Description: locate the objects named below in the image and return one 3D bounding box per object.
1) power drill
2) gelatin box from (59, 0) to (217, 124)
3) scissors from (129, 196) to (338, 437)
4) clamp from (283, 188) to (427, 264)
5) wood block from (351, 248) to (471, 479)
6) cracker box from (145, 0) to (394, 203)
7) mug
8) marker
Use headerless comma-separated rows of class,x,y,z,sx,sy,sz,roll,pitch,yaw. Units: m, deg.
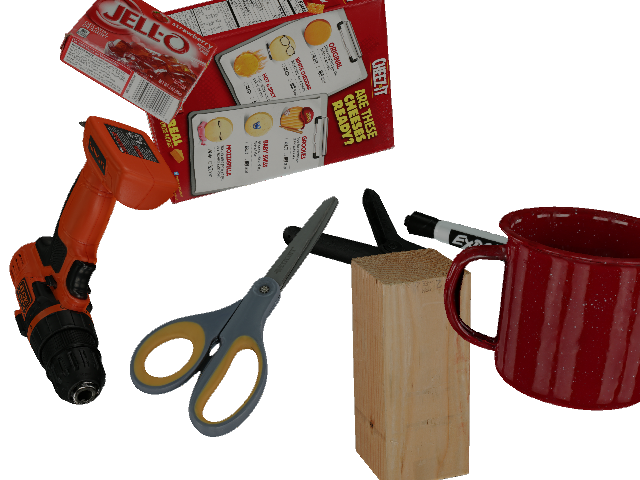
power drill,-0.182,0.011,0.842,0.057,0.188,0.185,16,25,-39
gelatin box,-0.126,-0.132,0.742,0.089,0.073,0.030,31,-47,-8
scissors,-0.057,0.038,0.700,0.096,0.201,0.016,9,-40,11
clamp,0.069,0.020,1.246,0.164,0.036,0.210,-21,51,-38
wood block,0.087,0.121,1.034,0.090,0.206,0.091,-7,18,-18
cracker box,-0.049,-0.136,0.941,0.213,0.164,0.072,-16,45,-7
mug,0.121,0.033,0.544,0.117,0.081,0.093,5,17,2
marker,0.120,0.000,0.826,0.121,0.020,0.020,18,9,28
